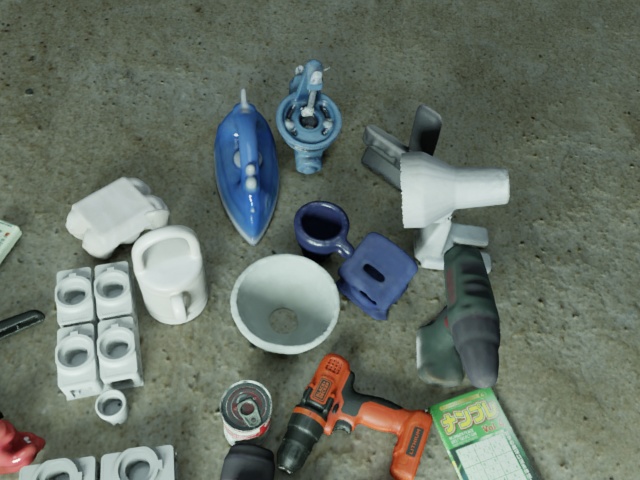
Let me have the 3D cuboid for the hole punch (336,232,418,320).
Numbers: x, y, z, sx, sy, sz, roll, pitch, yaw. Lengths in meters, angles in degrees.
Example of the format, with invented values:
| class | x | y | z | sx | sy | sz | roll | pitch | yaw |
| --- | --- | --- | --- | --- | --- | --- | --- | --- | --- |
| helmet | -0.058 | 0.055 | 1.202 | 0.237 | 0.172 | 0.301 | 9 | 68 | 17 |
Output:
| class | x | y | z | sx | sy | sz | roll | pitch | yaw |
| --- | --- | --- | --- | --- | --- | --- | --- | --- | --- |
| hole punch | 0.092 | 0.059 | 0.932 | 0.108 | 0.091 | 0.101 | 38 | 60 | 17 |

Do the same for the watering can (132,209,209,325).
| class | x | y | z | sx | sy | sz | roll | pitch | yaw |
| --- | --- | --- | --- | --- | --- | --- | --- | --- | --- |
| watering can | -0.226 | 0.033 | 0.845 | 0.101 | 0.194 | 0.172 | -34 | 67 | -25 |

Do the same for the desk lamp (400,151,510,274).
| class | x | y | z | sx | sy | sz | roll | pitch | yaw |
| --- | --- | --- | --- | --- | --- | --- | --- | --- | --- |
| desk lamp | 0.211 | -0.049 | 0.945 | 0.203 | 0.213 | 0.118 | 7 | 56 | -3 |

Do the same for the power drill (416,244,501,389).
| class | x | y | z | sx | sy | sz | roll | pitch | yaw |
| --- | --- | --- | --- | --- | --- | --- | --- | --- | --- |
| power drill | 0.200 | 0.133 | 0.826 | 0.075 | 0.208 | 0.229 | 6 | 56 | -3 |

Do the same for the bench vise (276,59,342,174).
| class | x | y | z | sx | sy | sz | roll | pitch | yaw |
| --- | --- | --- | --- | --- | --- | --- | --- | --- | --- |
| bench vise | -0.033 | -0.259 | 1.047 | 0.122 | 0.220 | 0.207 | -18 | 61 | -18 |

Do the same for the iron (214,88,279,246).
| class | x | y | z | sx | sy | sz | roll | pitch | yaw |
| --- | --- | --- | --- | --- | --- | --- | --- | --- | --- |
| iron | -0.124 | -0.134 | 1.001 | 0.119 | 0.141 | 0.258 | -5 | 57 | -10 |

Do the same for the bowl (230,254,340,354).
| class | x | y | z | sx | sy | sz | roll | pitch | yaw |
| --- | --- | --- | --- | --- | --- | --- | --- | --- | --- |
| bowl | -0.054 | 0.109 | 0.890 | 0.167 | 0.075 | 0.167 | 4 | 56 | -5 |

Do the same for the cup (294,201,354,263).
| class | x | y | z | sx | sy | sz | roll | pitch | yaw |
| --- | --- | --- | --- | --- | --- | --- | --- | --- | --- |
| cup | 0.009 | 0.003 | 0.955 | 0.092 | 0.095 | 0.117 | -38 | 68 | -27 |

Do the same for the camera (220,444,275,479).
| class | x | y | z | sx | sy | sz | roll | pitch | yaw |
| --- | --- | --- | --- | --- | --- | --- | --- | --- | --- |
| camera | -0.082 | 0.334 | 0.722 | 0.143 | 0.101 | 0.137 | 9 | 56 | -1 |

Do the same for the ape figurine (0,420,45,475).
| class | x | y | z | sx | sy | sz | roll | pitch | yaw |
| --- | --- | --- | --- | --- | --- | --- | --- | --- | --- |
| ape figurine | -0.408 | 0.259 | 0.734 | 0.076 | 0.092 | 0.077 | -30 | 65 | -24 |

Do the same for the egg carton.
| class | x | y | z | sx | sy | sz | roll | pitch | yaw |
| --- | --- | --- | --- | --- | --- | --- | --- | --- | --- |
| egg carton | -0.337 | -0.039 | 0.953 | 0.150 | 0.069 | 0.107 | -38 | 68 | -27 |

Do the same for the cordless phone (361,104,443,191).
| class | x | y | z | sx | sy | sz | roll | pitch | yaw |
| --- | --- | --- | --- | --- | --- | --- | --- | --- | --- |
| cordless phone | 0.155 | -0.195 | 1.051 | 0.147 | 0.185 | 0.094 | 35 | 59 | 15 |
